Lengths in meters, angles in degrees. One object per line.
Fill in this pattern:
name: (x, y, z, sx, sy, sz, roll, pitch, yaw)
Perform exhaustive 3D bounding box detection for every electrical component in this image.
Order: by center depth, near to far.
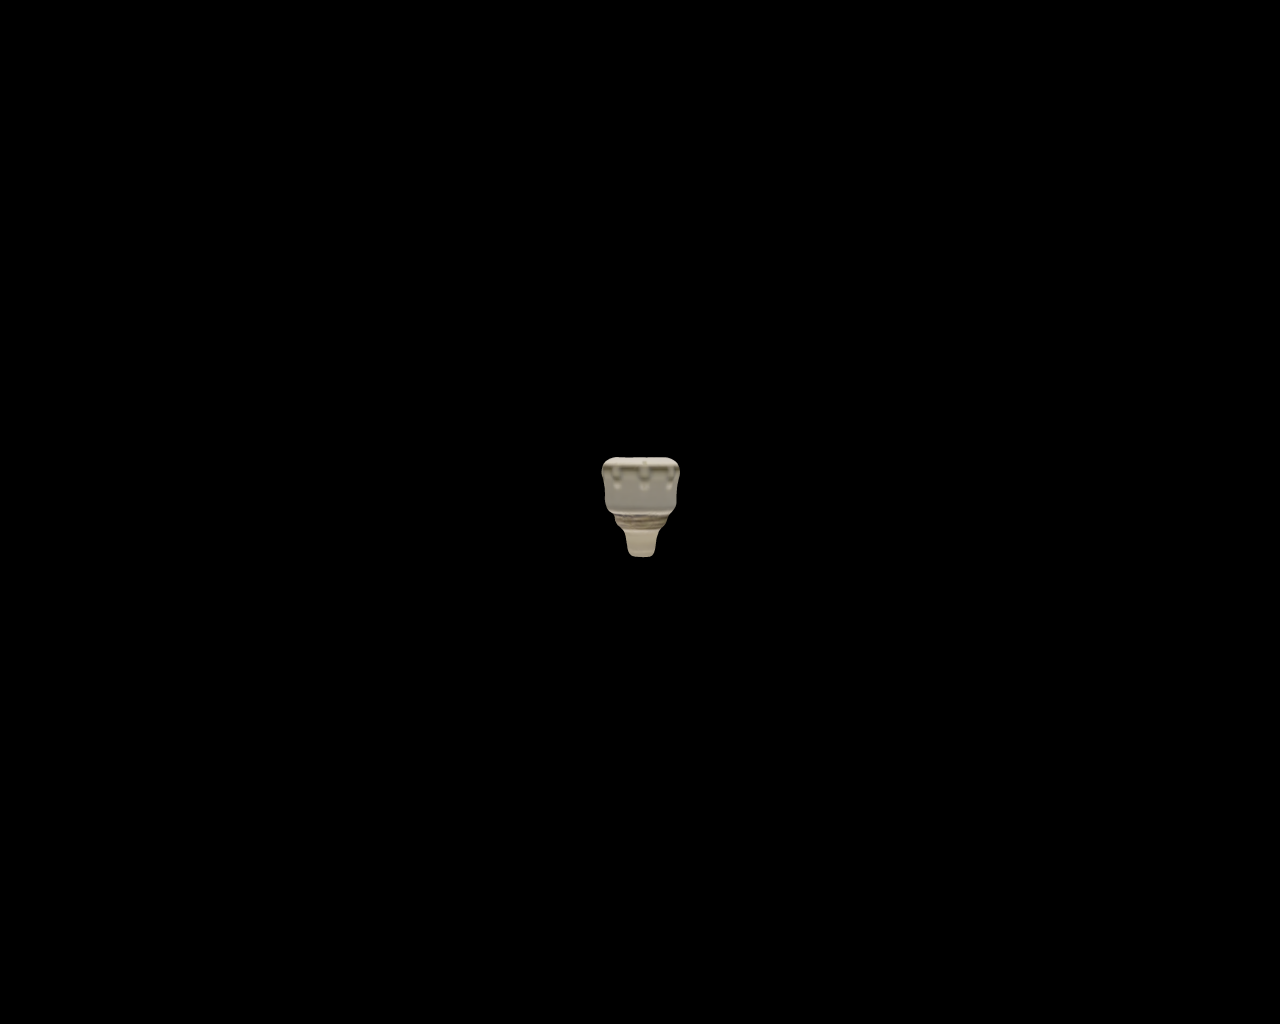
electrical component: (0.001, -0.003, 0.650, 0.048, 0.062, 0.048, 0, 4, 0)
